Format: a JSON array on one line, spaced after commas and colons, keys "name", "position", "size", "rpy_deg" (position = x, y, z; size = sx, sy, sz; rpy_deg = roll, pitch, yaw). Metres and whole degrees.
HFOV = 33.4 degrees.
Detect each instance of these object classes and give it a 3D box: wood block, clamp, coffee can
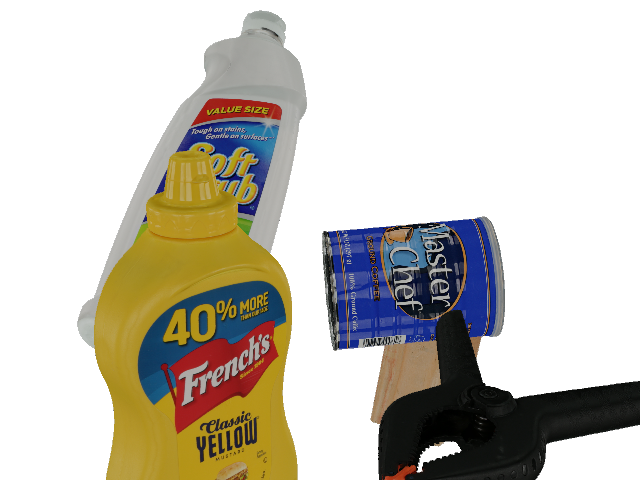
[{"name": "wood block", "position": [0.129, 0.113, 1.208], "size": [0.090, 0.206, 0.090], "rpy_deg": [18, 23, 20]}, {"name": "clamp", "position": [0.091, 0.100, 0.631], "size": [0.165, 0.036, 0.209], "rpy_deg": [20, 29, 39]}, {"name": "coffee can", "position": [0.076, 0.037, 0.905], "size": [0.140, 0.103, 0.103], "rpy_deg": [-5, 0, -2]}]

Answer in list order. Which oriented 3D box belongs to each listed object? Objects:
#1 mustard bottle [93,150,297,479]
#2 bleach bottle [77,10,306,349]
[{"name": "mustard bottle", "position": [-0.057, 0.053, 0.499], "size": [0.096, 0.192, 0.058], "rpy_deg": [-13, 21, -34]}, {"name": "bleach bottle", "position": [-0.072, -0.043, 0.695], "size": [0.102, 0.250, 0.068], "rpy_deg": [14, -24, -2]}]
